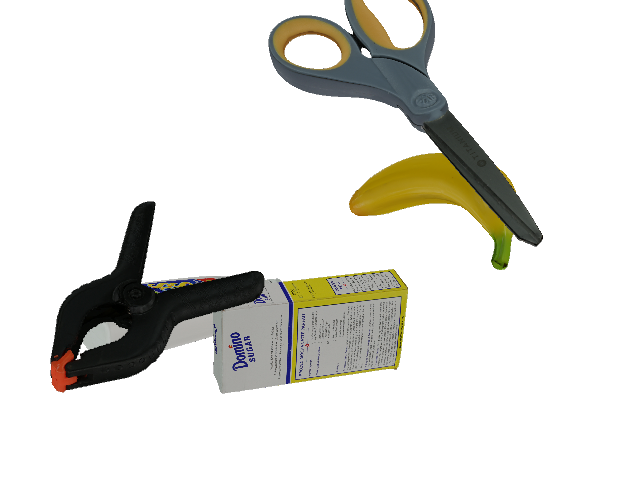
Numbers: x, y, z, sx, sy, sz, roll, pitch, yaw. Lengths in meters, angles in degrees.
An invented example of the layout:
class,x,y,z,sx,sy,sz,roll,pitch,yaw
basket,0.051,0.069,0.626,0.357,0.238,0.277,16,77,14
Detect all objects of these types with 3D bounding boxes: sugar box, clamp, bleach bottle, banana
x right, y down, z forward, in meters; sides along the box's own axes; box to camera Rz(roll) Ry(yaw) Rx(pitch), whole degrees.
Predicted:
class,x,y,z,sx,sy,sz,roll,pitch,yaw
sugar box,-0.011,0.083,0.989,0.176,0.093,0.048,-4,28,-15
clamp,-0.137,0.039,0.774,0.120,0.039,0.171,36,50,26
bleach bottle,-0.158,0.079,1.272,0.250,0.068,0.103,-12,31,-34
banana,0.086,-0.034,0.779,0.037,0.069,0.198,44,-10,-28

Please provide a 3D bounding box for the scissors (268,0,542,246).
class,x,y,z,sx,sy,sz,roll,pitch,yaw
scissors,0.031,-0.063,0.514,0.096,0.202,0.016,-14,-40,1
